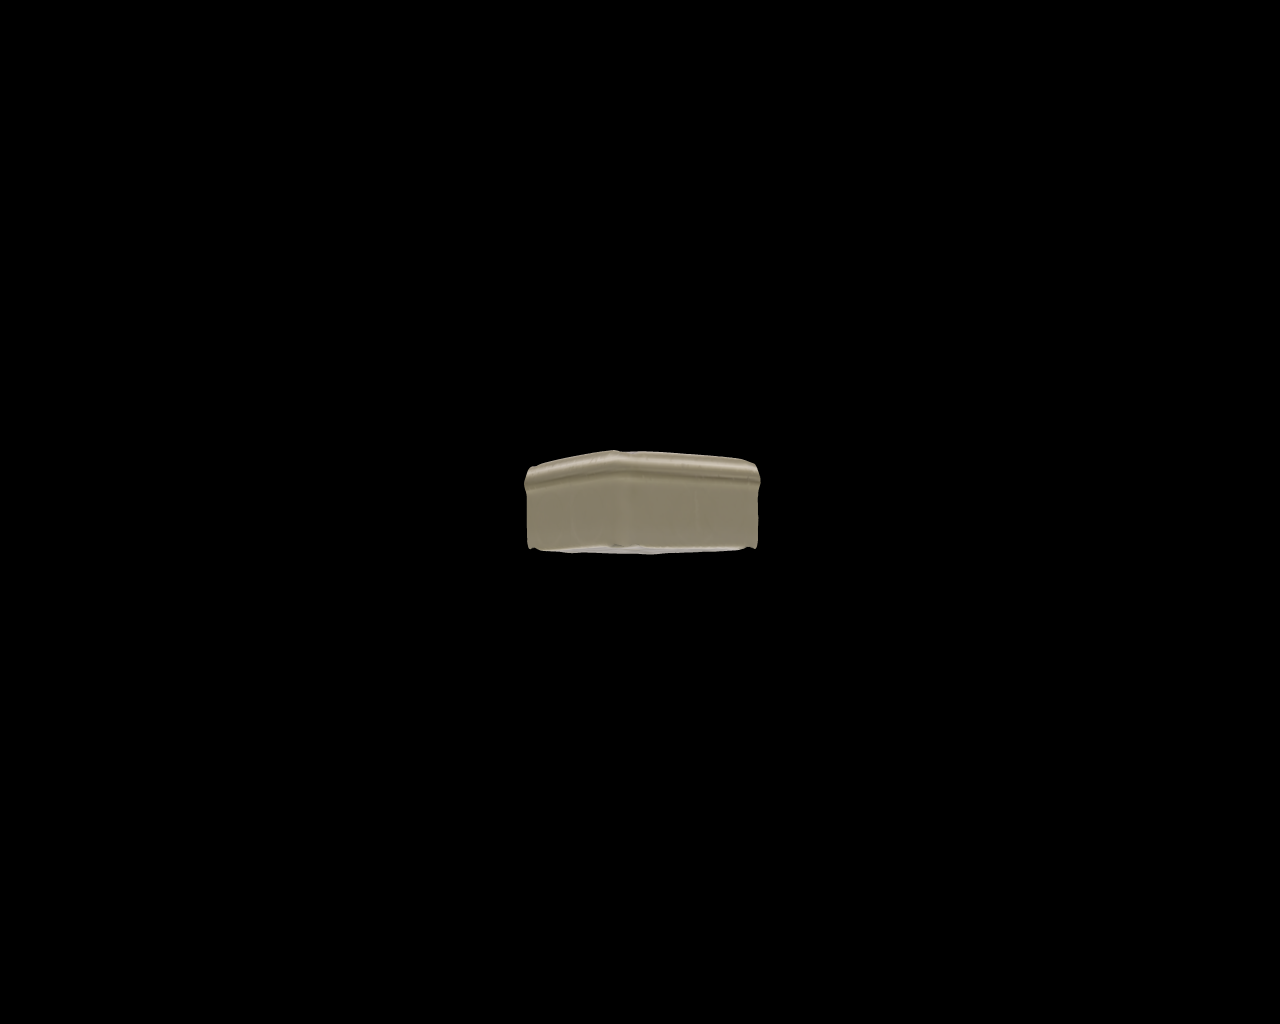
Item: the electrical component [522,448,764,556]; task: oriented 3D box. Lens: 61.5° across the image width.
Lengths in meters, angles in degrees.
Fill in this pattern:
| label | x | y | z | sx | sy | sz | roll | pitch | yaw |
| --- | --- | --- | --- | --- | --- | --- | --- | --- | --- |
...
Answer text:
| label | x | y | z | sx | sy | sz | roll | pitch | yaw |
| --- | --- | --- | --- | --- | --- | --- | --- | --- | --- |
| electrical component | 0.001 | -0.003 | 0.650 | 0.109 | 0.056 | 0.108 | 3 | -5 | -37 |
